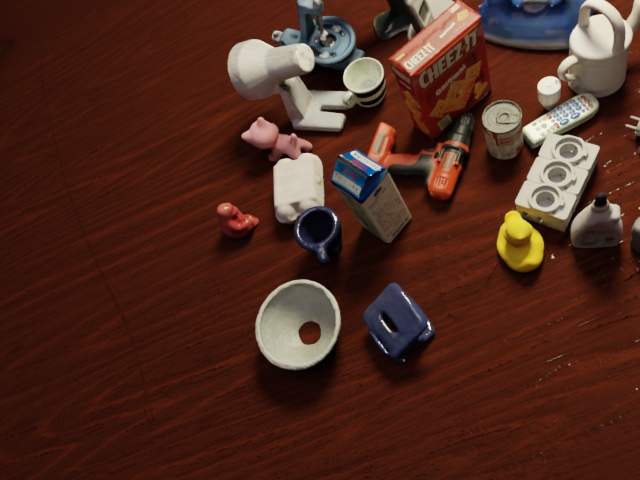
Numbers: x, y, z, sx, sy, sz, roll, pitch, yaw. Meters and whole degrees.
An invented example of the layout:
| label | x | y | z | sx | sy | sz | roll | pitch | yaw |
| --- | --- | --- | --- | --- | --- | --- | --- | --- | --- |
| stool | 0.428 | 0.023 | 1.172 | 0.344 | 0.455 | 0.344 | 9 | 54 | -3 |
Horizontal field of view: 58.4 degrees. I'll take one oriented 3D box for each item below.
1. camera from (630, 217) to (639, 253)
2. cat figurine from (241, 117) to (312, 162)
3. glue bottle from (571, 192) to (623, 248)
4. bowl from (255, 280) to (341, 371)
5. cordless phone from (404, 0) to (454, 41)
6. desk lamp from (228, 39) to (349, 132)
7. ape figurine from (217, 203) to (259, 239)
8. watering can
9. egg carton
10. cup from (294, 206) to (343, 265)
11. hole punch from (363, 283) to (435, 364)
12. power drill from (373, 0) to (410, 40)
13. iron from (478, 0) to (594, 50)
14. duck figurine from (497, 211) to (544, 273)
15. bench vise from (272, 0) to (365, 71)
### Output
| label | x | y | z | sx | sy | sz | roll | pitch | yaw |
| --- | --- | --- | --- | --- | --- | --- | --- | --- | --- |
| camera | 0.583 | -0.030 | 0.890 | 0.136 | 0.101 | 0.143 | 35 | 84 | 30 |
| cat figurine | -0.096 | -0.217 | 1.226 | 0.127 | 0.118 | 0.067 | 13 | 73 | 26 |
| glue bottle | 0.440 | -0.034 | 0.905 | 0.078 | 0.173 | 0.037 | -2 | 67 | 21 |
| bowl | -0.031 | 0.163 | 1.062 | 0.167 | 0.075 | 0.167 | -8 | 65 | 18 |
| cordless phone | 0.224 | -0.467 | 1.169 | 0.093 | 0.185 | 0.148 | 10 | 72 | 25 |
| desk lamp | -0.062 | -0.332 | 1.206 | 0.202 | 0.214 | 0.118 | 8 | 71 | 24 |
| ape figurine | -0.183 | -0.047 | 1.201 | 0.076 | 0.092 | 0.077 | -35 | 60 | 4 |
| watering can | 0.497 | -0.353 | 1.008 | 0.100 | 0.194 | 0.173 | 32 | 82 | 29 |
| egg carton | -0.043 | -0.106 | 1.185 | 0.107 | 0.070 | 0.150 | -12 | 64 | 16 |
| cup | 0.010 | 0.004 | 1.102 | 0.091 | 0.095 | 0.117 | -20 | 62 | 13 |
| hole punch | 0.133 | 0.146 | 0.996 | 0.101 | 0.091 | 0.108 | -39 | 60 | 2 |
| power drill | 0.134 | -0.533 | 1.219 | 0.229 | 0.209 | 0.075 | -23 | 62 | 11 |
| iron | 0.413 | -0.461 | 1.118 | 0.257 | 0.142 | 0.119 | 7 | 71 | 24 |
| duck figurine | 0.341 | -0.001 | 0.980 | 0.077 | 0.086 | 0.104 | -17 | 63 | 14 |
| bench vise | -0.024 | -0.436 | 1.232 | 0.207 | 0.220 | 0.121 | -3 | 67 | 20 |
